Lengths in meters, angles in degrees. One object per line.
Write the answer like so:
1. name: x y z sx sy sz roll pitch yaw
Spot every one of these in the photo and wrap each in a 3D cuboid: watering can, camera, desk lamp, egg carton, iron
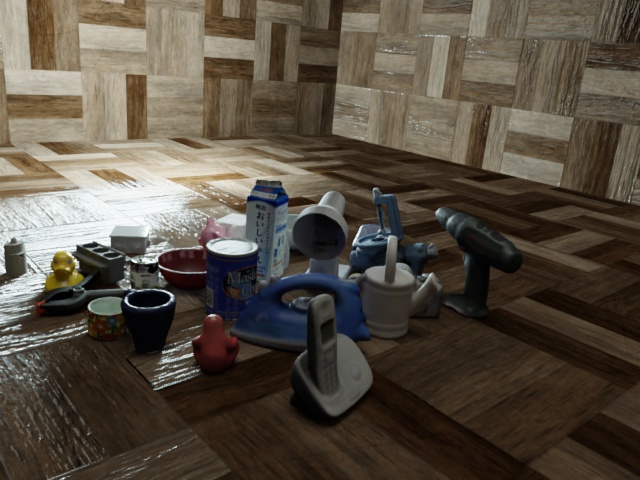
1. watering can: 0.142 0.086 1.123 0.173 0.194 0.100 1 18 -13
2. camera: 0.184 0.097 1.251 0.143 0.101 0.136 3 18 -6
3. desk lamp: 0.012 0.005 1.306 0.117 0.213 0.203 8 18 10
4. egg carton: -0.228 -0.024 1.562 0.107 0.069 0.150 11 19 17
5. iron: -0.034 0.121 1.054 0.258 0.141 0.118 4 18 -4

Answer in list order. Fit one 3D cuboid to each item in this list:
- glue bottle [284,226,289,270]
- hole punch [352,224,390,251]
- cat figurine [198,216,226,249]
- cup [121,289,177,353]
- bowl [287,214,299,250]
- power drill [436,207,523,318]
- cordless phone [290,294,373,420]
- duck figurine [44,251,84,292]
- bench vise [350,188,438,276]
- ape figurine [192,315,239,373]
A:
1. glue bottle: -0.110 -0.013 1.392 0.078 0.173 0.037 0 19 -15
2. hole punch: 0.145 0.014 1.511 0.108 0.091 0.101 10 19 16
3. cat figurine: -0.263 -0.004 1.415 0.067 0.118 0.127 4 18 -4
4. cup: -0.305 0.140 0.995 0.117 0.095 0.092 19 23 37
5. bowl: -0.058 -0.015 1.574 0.167 0.075 0.167 5 18 -1
6. power drill: 0.328 0.052 1.254 0.076 0.208 0.228 -9 23 -36
7. cordless phone: 0.023 0.162 0.870 0.093 0.185 0.148 15 20 28
8. duck figurine: -0.529 0.063 1.185 0.078 0.086 0.104 -1 19 -18
9. bench vise: 0.184 -0.014 1.399 0.207 0.220 0.121 5 18 1
10. ape figurine: -0.175 0.167 0.953 0.077 0.092 0.076 7 18 5
